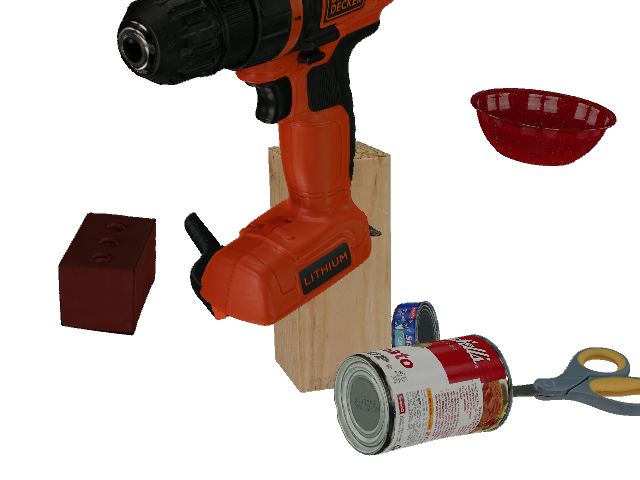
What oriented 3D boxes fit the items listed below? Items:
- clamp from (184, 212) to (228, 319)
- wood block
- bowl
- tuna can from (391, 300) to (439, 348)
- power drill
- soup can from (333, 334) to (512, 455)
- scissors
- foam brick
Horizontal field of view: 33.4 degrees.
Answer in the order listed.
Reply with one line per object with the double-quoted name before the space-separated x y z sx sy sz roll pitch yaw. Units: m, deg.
"clamp" -0.091 0.020 1.183 0.120 0.039 0.171 -10 40 1
"wood block" 0.009 0.021 0.964 0.090 0.206 0.091 -5 14 -15
"bowl" 0.245 -0.124 1.197 0.162 0.055 0.162 4 23 -2
"tuna can" 0.112 0.115 1.257 0.034 0.086 0.086 -5 -2 23
"power drill" -0.024 -0.054 0.532 0.057 0.188 0.184 24 37 31
"soup can" 0.068 0.103 0.717 0.102 0.068 0.069 -5 3 -32
"scissors" 0.200 0.119 0.934 0.201 0.016 0.096 6 28 -4
"foam brick" -0.149 0.022 0.752 0.053 0.051 0.078 6 29 0
